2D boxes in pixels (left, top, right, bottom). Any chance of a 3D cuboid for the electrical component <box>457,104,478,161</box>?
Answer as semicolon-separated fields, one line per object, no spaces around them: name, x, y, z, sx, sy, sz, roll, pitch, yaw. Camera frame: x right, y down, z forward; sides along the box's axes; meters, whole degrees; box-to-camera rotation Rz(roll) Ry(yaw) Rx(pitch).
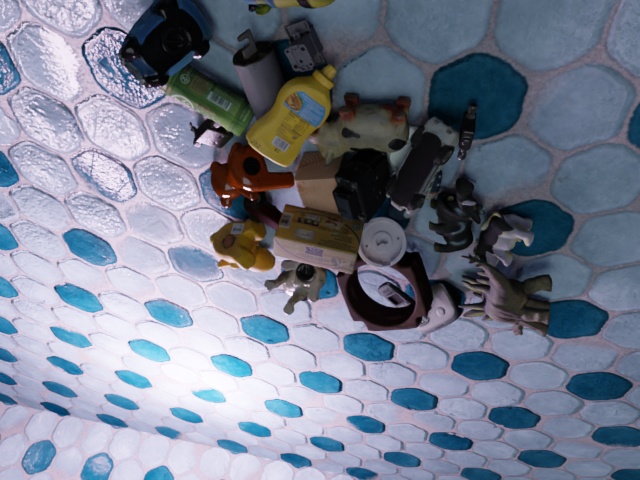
electrical component;0.260;-0.191;0.949;0.021;0.063;0.093;11;140;7

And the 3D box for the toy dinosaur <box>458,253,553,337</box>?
toy dinosaur;0.418;0.134;1.216;0.199;0.105;0.470;0;152;23

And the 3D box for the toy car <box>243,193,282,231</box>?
toy car;-0.088;-0.041;1.219;0.202;0.053;0.089;31;154;14

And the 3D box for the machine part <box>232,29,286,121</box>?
machine part;-0.094;-0.264;0.974;0.079;0.079;0.242;-1;137;20

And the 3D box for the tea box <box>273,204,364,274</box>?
tea box;-0.002;-0.003;1.093;0.170;0.098;0.068;15;140;3

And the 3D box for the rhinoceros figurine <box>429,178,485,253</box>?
rhinoceros figurine;0.282;-0.045;1.109;0.112;0.073;0.190;4;140;16

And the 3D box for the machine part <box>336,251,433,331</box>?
machine part;0.156;0.111;1.281;0.202;0.087;0.200;-11;112;29

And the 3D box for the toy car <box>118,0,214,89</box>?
toy car;-0.270;-0.339;0.917;0.109;0.161;0.103;46;177;-40

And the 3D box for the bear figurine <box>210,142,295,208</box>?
bear figurine;-0.153;-0.137;1.134;0.132;0.120;0.196;-18;-179;-23

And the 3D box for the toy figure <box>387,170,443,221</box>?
toy figure;0.199;-0.092;1.095;0.058;0.064;0.154;50;140;2

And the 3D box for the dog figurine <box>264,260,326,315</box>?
dog figurine;-0.028;0.088;1.340;0.172;0.190;0.121;-29;88;21

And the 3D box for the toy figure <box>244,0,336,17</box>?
toy figure;-0.057;-0.384;0.807;0.180;0.089;0.082;5;147;10

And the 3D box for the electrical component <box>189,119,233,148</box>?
electrical component;-0.220;-0.226;1.091;0.078;0.045;0.102;5;153;-35

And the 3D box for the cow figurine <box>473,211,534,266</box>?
cow figurine;0.370;0.007;1.144;0.098;0.068;0.167;20;141;-6

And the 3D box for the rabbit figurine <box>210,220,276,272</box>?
rabbit figurine;-0.187;0.037;1.342;0.162;0.122;0.173;-9;154;31

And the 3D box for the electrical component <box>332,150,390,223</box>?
electrical component;0.083;-0.102;1.055;0.058;0.134;0.114;21;150;36

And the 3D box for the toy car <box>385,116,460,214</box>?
toy car;0.187;-0.134;1.001;0.074;0.056;0.201;41;134;17

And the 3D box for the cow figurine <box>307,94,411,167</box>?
cow figurine;0.068;-0.199;0.995;0.195;0.085;0.127;5;134;13

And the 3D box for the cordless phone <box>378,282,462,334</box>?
cordless phone;0.249;0.143;1.343;0.184;0.089;0.146;35;138;-13
